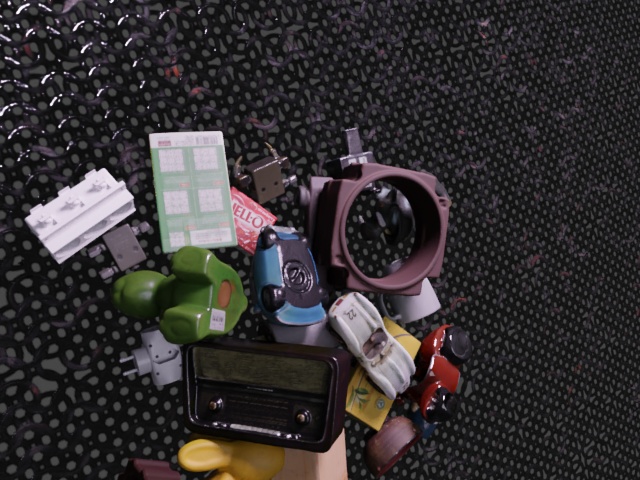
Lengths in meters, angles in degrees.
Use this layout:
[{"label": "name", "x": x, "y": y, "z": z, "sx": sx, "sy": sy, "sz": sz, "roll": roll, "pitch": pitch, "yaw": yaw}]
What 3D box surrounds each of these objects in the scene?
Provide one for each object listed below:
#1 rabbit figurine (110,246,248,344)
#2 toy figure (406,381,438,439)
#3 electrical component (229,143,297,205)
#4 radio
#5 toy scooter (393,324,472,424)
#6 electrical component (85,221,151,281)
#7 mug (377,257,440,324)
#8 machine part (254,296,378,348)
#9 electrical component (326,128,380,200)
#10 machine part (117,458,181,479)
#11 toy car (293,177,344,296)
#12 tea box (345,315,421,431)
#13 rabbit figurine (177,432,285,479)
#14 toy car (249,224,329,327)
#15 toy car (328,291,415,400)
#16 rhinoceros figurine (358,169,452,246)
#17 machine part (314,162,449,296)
[{"label": "rabbit figurine", "x": -0.196, "y": 0.069, "z": 0.736, "sx": 0.159, "sy": 0.170, "sz": 0.121, "roll": 10, "pitch": 83, "yaw": -70}, {"label": "toy figure", "x": 0.202, "y": 0.282, "z": 0.986, "sx": 0.154, "sy": 0.058, "sz": 0.064, "roll": -68, "pitch": 158, "yaw": -15}, {"label": "electrical component", "x": -0.091, "y": -0.104, "z": 0.854, "sx": 0.102, "sy": 0.045, "sz": 0.078, "roll": -35, "pitch": 132, "yaw": -23}, {"label": "radio", "x": -0.077, "y": 0.209, "z": 0.749, "sx": 0.073, "sy": 0.230, "sz": 0.131, "roll": 7, "pitch": 86, "yaw": -71}, {"label": "toy scooter", "x": 0.187, "y": 0.233, "z": 0.932, "sx": 0.075, "sy": 0.135, "sz": 0.184, "roll": 38, "pitch": 51, "yaw": -17}, {"label": "electrical component", "x": -0.275, "y": 0.013, "z": 0.756, "sx": 0.094, "sy": 0.021, "sz": 0.063, "roll": -32, "pitch": 103, "yaw": -27}, {"label": "mug", "x": 0.146, "y": 0.090, "z": 0.957, "sx": 0.109, "sy": 0.081, "sz": 0.107, "roll": -20, "pitch": 86, "yaw": -23}, {"label": "machine part", "x": -0.009, "y": 0.144, "z": 0.864, "sx": 0.243, "sy": 0.079, "sz": 0.079, "roll": -14, "pitch": 94, "yaw": -30}, {"label": "electrical component", "x": 0.053, "y": -0.129, "z": 0.930, "sx": 0.075, "sy": 0.048, "sz": 0.119, "roll": -19, "pitch": 96, "yaw": -29}, {"label": "machine part", "x": -0.226, "y": 0.370, "z": 0.683, "sx": 0.056, "sy": 0.179, "sz": 0.179, "roll": 17, "pitch": 79, "yaw": -29}, {"label": "toy car", "x": -0.002, "y": -0.003, "z": 0.890, "sx": 0.089, "sy": 0.053, "sz": 0.202, "roll": -1, "pitch": 91, "yaw": -18}, {"label": "tea box", "x": 0.088, "y": 0.222, "z": 0.918, "sx": 0.098, "sy": 0.068, "sz": 0.169, "roll": 36, "pitch": 70, "yaw": -21}, {"label": "rabbit figurine", "x": -0.131, "y": 0.340, "z": 0.765, "sx": 0.162, "sy": 0.122, "sz": 0.173, "roll": 44, "pitch": 87, "yaw": 4}, {"label": "toy car", "x": -0.063, "y": 0.063, "z": 0.812, "sx": 0.109, "sy": 0.103, "sz": 0.161, "roll": 3, "pitch": 63, "yaw": -43}, {"label": "toy car", "x": 0.084, "y": 0.167, "z": 0.841, "sx": 0.073, "sy": 0.056, "sz": 0.201, "roll": -45, "pitch": 112, "yaw": -22}, {"label": "rhinoceros figurine", "x": 0.151, "y": -0.055, "z": 0.966, "sx": 0.190, "sy": 0.073, "sz": 0.112, "roll": -40, "pitch": 107, "yaw": -25}, {"label": "machine part", "x": 0.100, "y": -0.015, "z": 0.857, "sx": 0.201, "sy": 0.087, "sz": 0.201, "roll": 8, "pitch": 88, "yaw": -21}]
